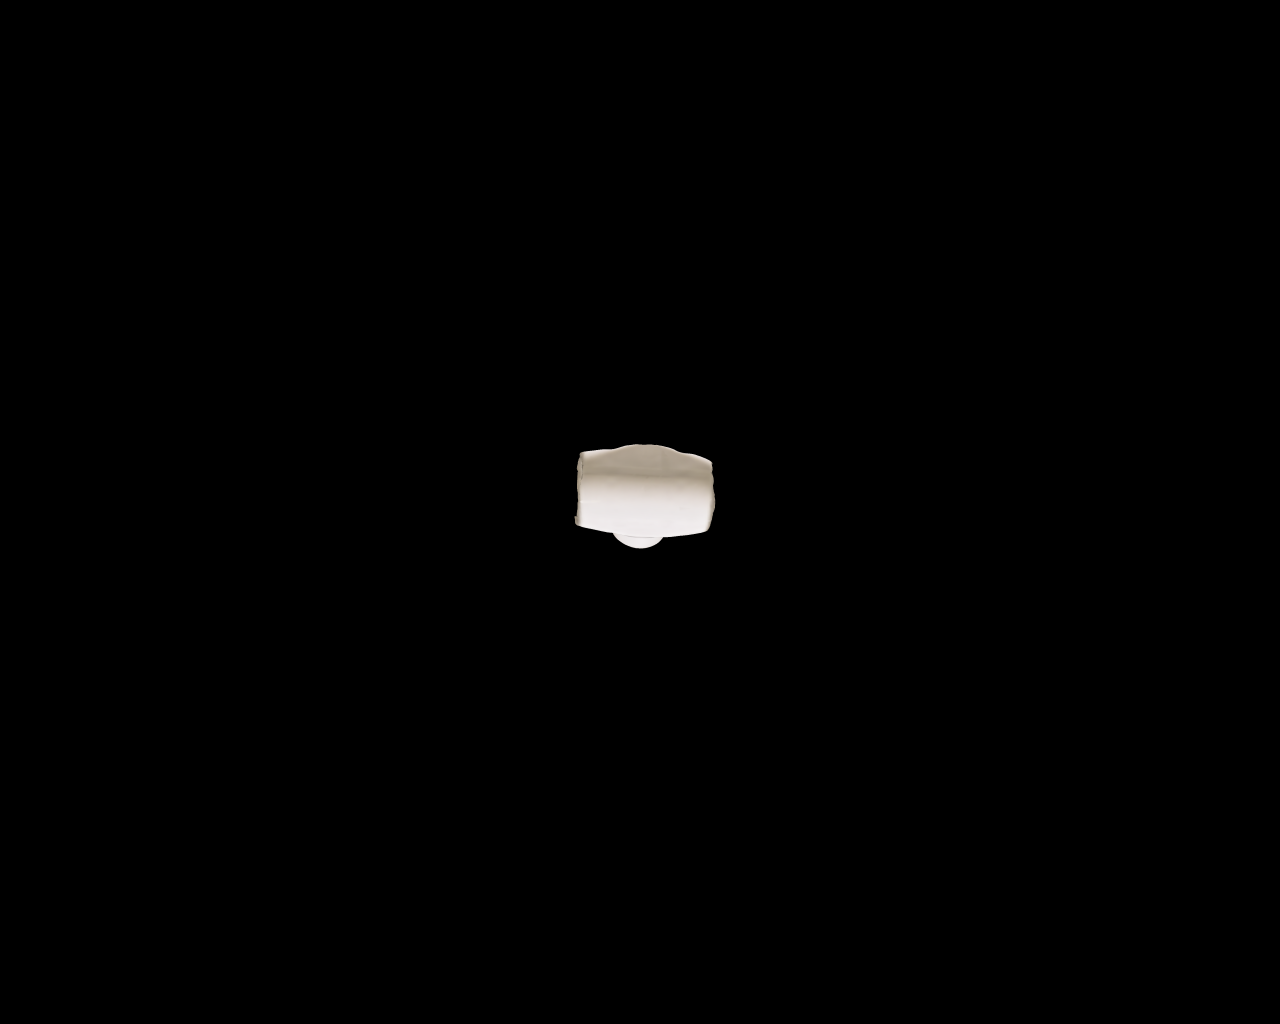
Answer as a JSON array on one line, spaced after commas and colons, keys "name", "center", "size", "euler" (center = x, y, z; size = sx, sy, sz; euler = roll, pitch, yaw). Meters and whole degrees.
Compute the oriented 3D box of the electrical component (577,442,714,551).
[{"name": "electrical component", "center": [0.001, -0.003, 0.650], "size": [0.077, 0.044, 0.079], "euler": [3, -32, -5]}]
